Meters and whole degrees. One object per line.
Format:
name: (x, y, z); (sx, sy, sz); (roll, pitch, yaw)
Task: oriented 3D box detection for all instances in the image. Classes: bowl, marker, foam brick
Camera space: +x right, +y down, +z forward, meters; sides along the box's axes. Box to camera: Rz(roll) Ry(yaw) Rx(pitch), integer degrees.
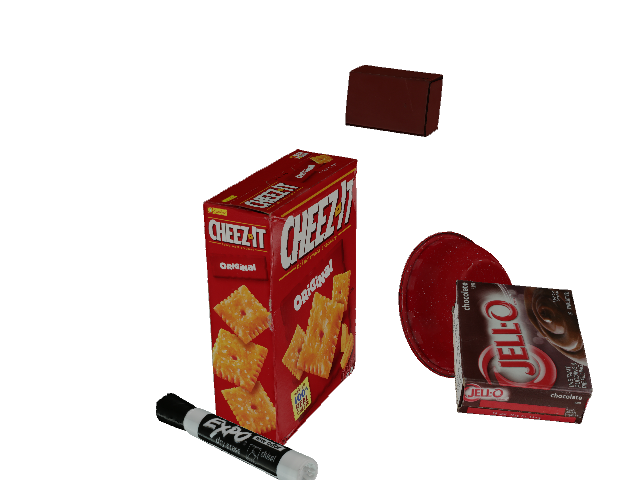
bowl: (0.161, 0.068, 1.156); (0.161, 0.162, 0.055); (0, -5, -40)
marker: (-0.053, 0.116, 0.627); (0.121, 0.020, 0.020); (17, 10, 37)
foam brick: (0.067, -0.128, 0.975); (0.078, 0.051, 0.053); (11, 18, 18)

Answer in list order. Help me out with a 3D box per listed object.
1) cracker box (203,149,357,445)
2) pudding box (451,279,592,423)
cracker box: (-0.027, 0.047, 0.928); (0.072, 0.214, 0.164); (10, 24, 24)
pudding box: (0.143, 0.079, 0.780); (0.090, 0.039, 0.113); (6, 35, -1)
